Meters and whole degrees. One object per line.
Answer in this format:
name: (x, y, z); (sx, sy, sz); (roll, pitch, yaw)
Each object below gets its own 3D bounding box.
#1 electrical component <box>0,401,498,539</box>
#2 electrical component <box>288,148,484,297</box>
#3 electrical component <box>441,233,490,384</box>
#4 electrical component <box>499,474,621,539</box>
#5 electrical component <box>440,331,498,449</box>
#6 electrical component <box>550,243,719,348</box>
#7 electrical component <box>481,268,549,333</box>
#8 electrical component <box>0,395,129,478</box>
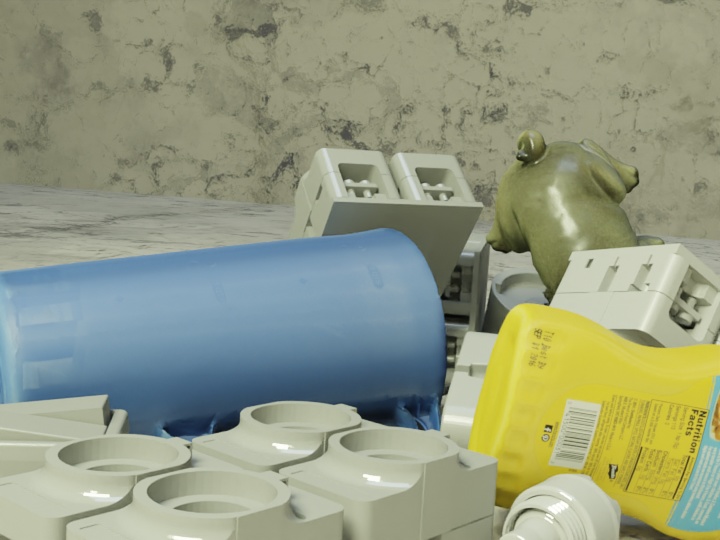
electrical component: (-0.041, 0.100, 0.430); (0.105, 0.060, 0.186); (9, 9, 42)
electrical component: (0.000, 0.000, 0.770); (0.105, 0.186, 0.060); (1, 46, -21)
electrical component: (0.073, 0.026, 0.912); (0.060, 0.105, 0.186); (5, 7, 9)
electrical component: (0.081, 0.113, 0.458); (0.043, 0.043, 0.062); (9, 10, 38)
electrical component: (0.081, 0.079, 0.592); (0.059, 0.053, 0.095); (5, 31, 13)
electrical component: (0.189, 0.053, 0.622); (0.150, 0.061, 0.089); (35, -18, -23)
electrical component: (0.153, 0.051, 0.891); (0.108, 0.060, 0.108); (12, 27, -6)
electrical component: (-0.138, 0.089, 0.471); (0.096, 0.061, 0.061); (3, 7, -7)
